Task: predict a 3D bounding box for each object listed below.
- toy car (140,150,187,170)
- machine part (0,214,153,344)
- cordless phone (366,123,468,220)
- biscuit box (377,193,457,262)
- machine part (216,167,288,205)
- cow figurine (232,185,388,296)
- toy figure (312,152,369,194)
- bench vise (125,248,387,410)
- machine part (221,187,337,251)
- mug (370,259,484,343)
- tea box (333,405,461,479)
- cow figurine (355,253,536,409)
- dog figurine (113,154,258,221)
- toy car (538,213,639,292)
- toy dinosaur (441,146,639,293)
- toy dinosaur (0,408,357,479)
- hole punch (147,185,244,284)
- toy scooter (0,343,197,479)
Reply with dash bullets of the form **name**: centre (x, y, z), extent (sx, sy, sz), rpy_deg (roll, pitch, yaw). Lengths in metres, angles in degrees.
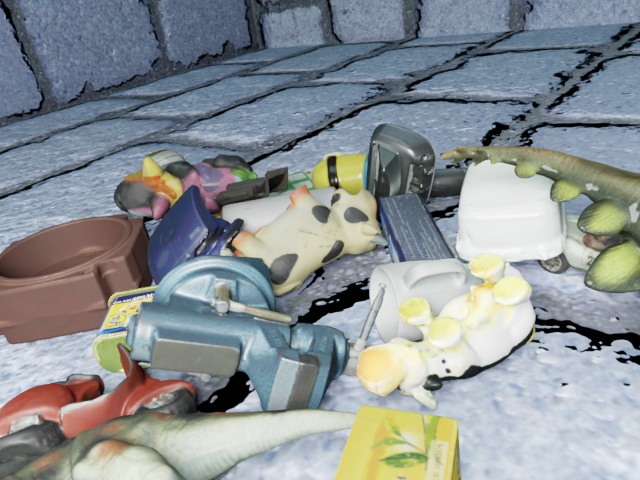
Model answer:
- **toy car**: centre (-0.293, -0.122, 1.032), extent (0.109, 0.102, 0.162), rpy_deg (-28, 33, -35)
- **machine part**: centre (-0.339, 0.042, 0.736), extent (0.202, 0.087, 0.201), rpy_deg (-9, 26, -2)
- **cordless phone**: centre (0.164, -0.102, 0.792), extent (0.184, 0.146, 0.089), rpy_deg (-6, 51, -5)
- **biscuit box**: centre (0.119, 0.004, 0.681), extent (0.063, 0.059, 0.203), rpy_deg (-10, 27, 2)
- **machine part**: centre (-0.097, -0.082, 0.832), extent (0.084, 0.039, 0.139), rpy_deg (-16, 8, 30)
- **cow figurine**: centre (-0.001, -0.002, 0.688), extent (0.195, 0.127, 0.085), rpy_deg (-38, -7, -22)
- **toy figure**: centre (0.073, -0.107, 0.899), extent (0.180, 0.082, 0.089), rpy_deg (4, 27, 22)
- **bench vise**: centre (-0.067, 0.070, 0.537), extent (0.224, 0.128, 0.241), rpy_deg (-1, 23, -10)
- **machine part**: centre (-0.053, -0.027, 0.786), extent (0.243, 0.079, 0.079), rpy_deg (-10, 26, -1)
- **mug**: centre (0.114, 0.051, 0.541), extent (0.107, 0.109, 0.081), rpy_deg (-7, 50, -16)
- **tea box**: centre (0.037, 0.188, 0.296), extent (0.068, 0.098, 0.170), rpy_deg (1, 27, 19)
- **cow figurine**: centre (0.115, 0.095, 0.483), extent (0.167, 0.098, 0.068), rpy_deg (-32, 35, -3)
- **dog figurine**: centre (-0.200, -0.078, 0.822), extent (0.192, 0.108, 0.219), rpy_deg (-7, 3, 4)
- **toy car**: centre (0.324, 0.017, 0.587), extent (0.073, 0.056, 0.202), rpy_deg (-26, 30, -30)
- **toy dinosaur**: centre (0.338, 0.004, 0.466), extent (0.472, 0.104, 0.198), rpy_deg (33, 55, 27)
- **toy dinosaur**: centre (-0.163, 0.184, 0.366), extent (0.405, 0.131, 0.192), rpy_deg (-18, 27, -29)
- **hole punch**: centre (-0.168, 0.003, 0.692), extent (0.142, 0.092, 0.116), rpy_deg (-45, 15, 16)
- **toy scooter**: centre (-0.207, 0.148, 0.491), extent (0.184, 0.075, 0.135), rpy_deg (-13, 26, -13)
